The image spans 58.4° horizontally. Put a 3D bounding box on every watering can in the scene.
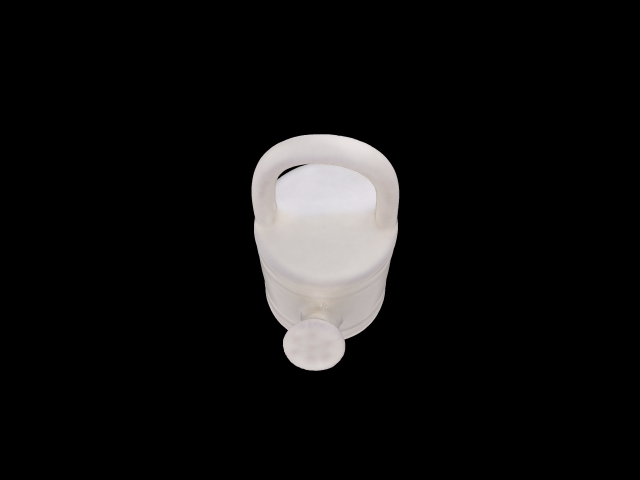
[{"bbox_3d":[0.006,0.001,0.400,0.101,0.194,0.172,-15,62,-8],"label":"watering can"}]
